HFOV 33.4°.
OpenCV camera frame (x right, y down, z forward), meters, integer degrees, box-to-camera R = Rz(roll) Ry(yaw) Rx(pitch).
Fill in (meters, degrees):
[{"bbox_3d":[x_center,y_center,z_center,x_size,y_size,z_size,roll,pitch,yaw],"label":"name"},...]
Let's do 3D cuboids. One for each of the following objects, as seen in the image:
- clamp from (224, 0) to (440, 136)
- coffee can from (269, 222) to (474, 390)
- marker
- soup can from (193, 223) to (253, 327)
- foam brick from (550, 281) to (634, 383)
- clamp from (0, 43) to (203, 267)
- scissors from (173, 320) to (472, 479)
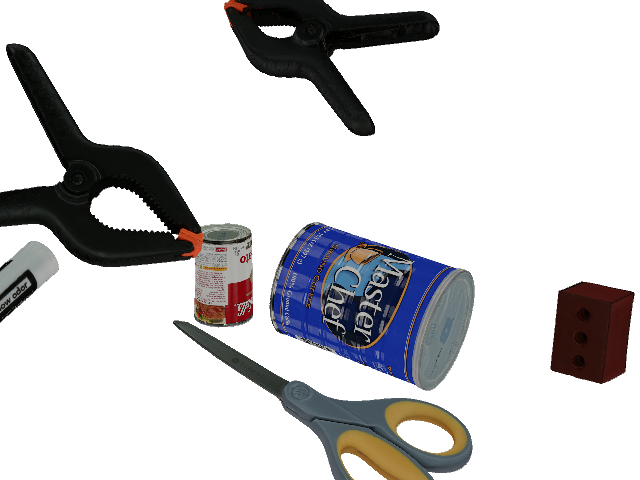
[{"bbox_3d":[0.006,-0.161,0.847,0.172,0.120,0.039,34,-25,21],"label":"clamp"},{"bbox_3d":[0.044,0.053,0.890,0.140,0.103,0.102,19,8,26],"label":"coffee can"},{"bbox_3d":[-0.160,0.042,0.461,0.020,0.020,0.121,0,36,39],"label":"marker"},{"bbox_3d":[-0.111,0.038,1.209,0.068,0.102,0.068,1,19,0],"label":"soup can"},{"bbox_3d":[0.244,0.082,0.959,0.053,0.078,0.051,12,17,37],"label":"foam brick"},{"bbox_3d":[-0.180,-0.050,0.791,0.210,0.164,0.036,19,-19,-3],"label":"clamp"},{"bbox_3d":[0.007,0.091,0.632,0.096,0.016,0.202,-21,47,-34],"label":"scissors"}]
